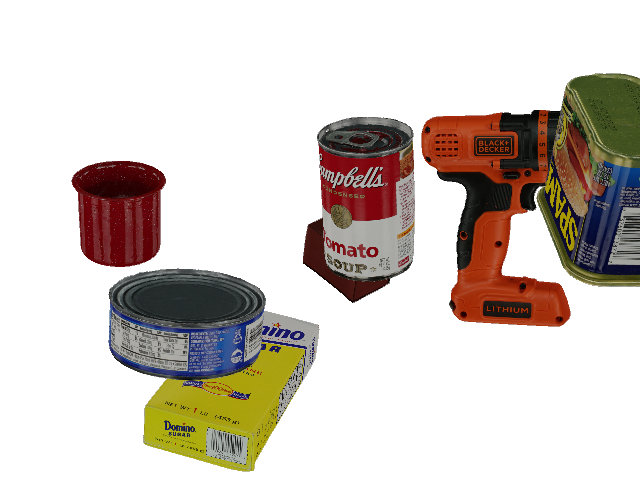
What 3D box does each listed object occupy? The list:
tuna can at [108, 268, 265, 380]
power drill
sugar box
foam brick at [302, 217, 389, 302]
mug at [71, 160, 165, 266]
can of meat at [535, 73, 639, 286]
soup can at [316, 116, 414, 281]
[{"bbox_3d":[-0.074,0.045,0.589,0.086,0.034,0.086,4,17,-2],"label":"tuna can"},{"bbox_3d":[0.182,-0.021,0.937,0.185,0.188,0.057,2,13,18],"label":"power drill"},{"bbox_3d":[-0.070,0.117,0.897,0.093,0.048,0.176,13,30,11],"label":"sugar box"},{"bbox_3d":[0.028,0.014,1.056,0.052,0.051,0.078,-26,48,-34],"label":"foam brick"},{"bbox_3d":[-0.205,-0.032,1.097,0.093,0.081,0.117,1,28,-7],"label":"mug"},{"bbox_3d":[0.167,-0.037,0.614,0.057,0.084,0.102,1,37,-4],"label":"can of meat"},{"bbox_3d":[0.034,-0.030,0.772,0.068,0.102,0.068,-3,28,1],"label":"soup can"}]
